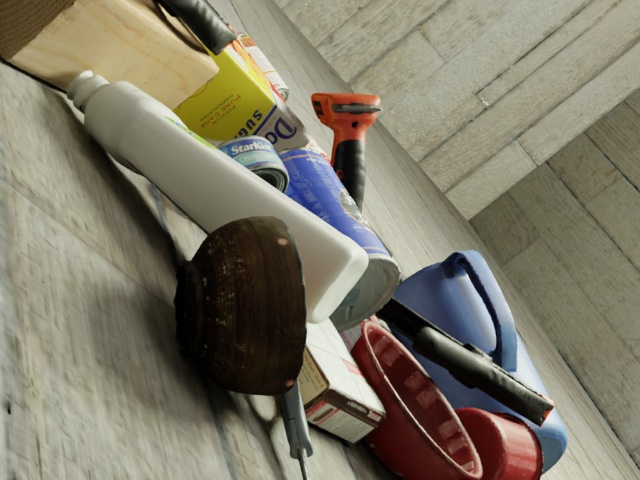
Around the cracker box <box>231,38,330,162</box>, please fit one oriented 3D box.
[{"bbox_3d":[-0.084,-0.155,1.243,0.214,0.072,0.164,52,11,3],"label":"cracker box"}]

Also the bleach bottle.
[{"bbox_3d":[-0.083,-0.040,0.788,0.251,0.068,0.102,38,0,11],"label":"bleach bottle"}]

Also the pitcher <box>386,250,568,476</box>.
[{"bbox_3d":[0.173,0.139,1.166,0.149,0.145,0.243,43,16,-45],"label":"pitcher"}]

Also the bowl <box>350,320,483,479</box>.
[{"bbox_3d":[0.066,0.147,0.896,0.162,0.055,0.162,49,10,-13],"label":"bowl"}]

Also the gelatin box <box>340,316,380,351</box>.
[{"bbox_3d":[0.035,0.084,1.052,0.089,0.030,0.073,55,11,20],"label":"gelatin box"}]

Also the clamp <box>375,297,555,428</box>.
[{"bbox_3d":[0.141,0.119,1.005,0.210,0.036,0.164,33,2,-11],"label":"clamp"}]

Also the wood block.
[{"bbox_3d":[-0.176,-0.169,0.843,0.091,0.090,0.206,55,10,18],"label":"wood block"}]

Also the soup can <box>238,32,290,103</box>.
[{"bbox_3d":[-0.095,-0.216,1.421,0.102,0.068,0.068,54,11,13],"label":"soup can"}]

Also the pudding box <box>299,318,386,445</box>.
[{"bbox_3d":[-0.006,0.094,0.818,0.090,0.039,0.114,35,16,-50],"label":"pudding box"}]

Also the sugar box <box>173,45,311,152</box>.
[{"bbox_3d":[-0.095,-0.129,1.047,0.176,0.093,0.048,43,14,-36],"label":"sugar box"}]

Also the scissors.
[{"bbox_3d":[-0.016,0.109,0.678,0.202,0.016,0.096,-111,-165,-60],"label":"scissors"}]

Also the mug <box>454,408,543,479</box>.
[{"bbox_3d":[0.138,0.196,0.988,0.117,0.093,0.081,21,-4,35],"label":"mug"}]

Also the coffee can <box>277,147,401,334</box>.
[{"bbox_3d":[-0.006,0.001,0.954,0.102,0.103,0.140,36,19,-56],"label":"coffee can"}]

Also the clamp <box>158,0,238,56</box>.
[{"bbox_3d":[-0.112,-0.196,0.850,0.171,0.039,0.120,41,17,-48],"label":"clamp"}]

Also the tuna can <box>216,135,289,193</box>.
[{"bbox_3d":[-0.070,-0.046,0.892,0.034,0.086,0.086,58,12,25],"label":"tuna can"}]

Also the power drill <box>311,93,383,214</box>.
[{"bbox_3d":[0.020,-0.056,1.090,0.184,0.057,0.188,-151,-120,-75],"label":"power drill"}]
